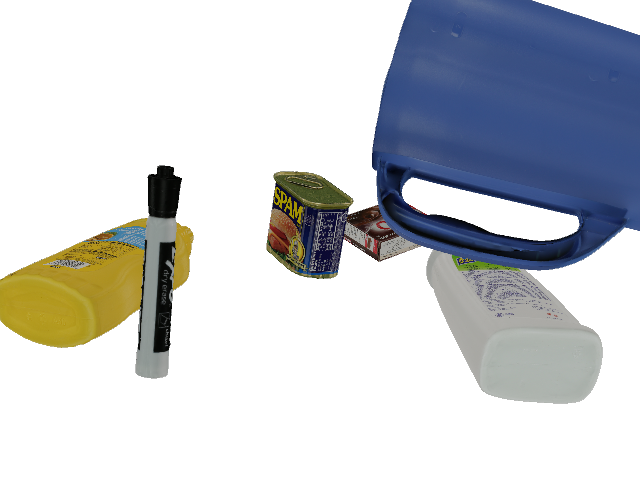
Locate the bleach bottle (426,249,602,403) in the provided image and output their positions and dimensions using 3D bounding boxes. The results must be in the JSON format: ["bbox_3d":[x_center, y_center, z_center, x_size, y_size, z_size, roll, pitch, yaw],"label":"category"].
[{"bbox_3d":[0.156,0.052,0.944,0.102,0.068,0.251,4,21,-9],"label":"bleach bottle"}]

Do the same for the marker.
[{"bbox_3d":[-0.092,0.018,0.606,0.020,0.121,0.020,5,10,-1],"label":"marker"}]

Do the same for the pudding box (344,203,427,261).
[{"bbox_3d":[0.099,-0.017,1.541,0.113,0.039,0.090,-21,35,-31],"label":"pudding box"}]

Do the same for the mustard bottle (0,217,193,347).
[{"bbox_3d":[-0.161,0.024,0.856,0.096,0.058,0.191,5,20,27],"label":"mustard bottle"}]

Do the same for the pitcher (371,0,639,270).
[{"bbox_3d":[0.157,-0.066,0.665,0.243,0.149,0.144,17,32,9],"label":"pitcher"}]

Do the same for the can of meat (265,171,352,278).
[{"bbox_3d":[-0.014,-0.016,1.109,0.057,0.084,0.102,-2,22,-28],"label":"can of meat"}]
